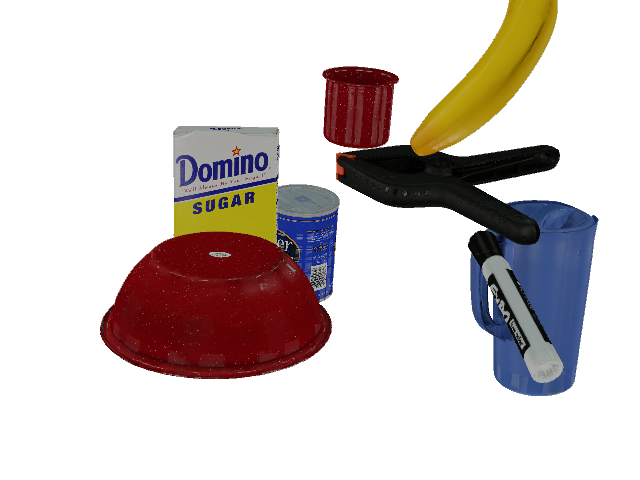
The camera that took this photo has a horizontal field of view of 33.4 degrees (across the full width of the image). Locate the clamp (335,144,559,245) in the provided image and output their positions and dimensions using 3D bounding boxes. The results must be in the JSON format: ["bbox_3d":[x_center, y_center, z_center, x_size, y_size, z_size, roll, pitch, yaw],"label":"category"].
[{"bbox_3d":[0.119,-0.060,0.997,0.210,0.036,0.164,12,33,21],"label":"clamp"}]

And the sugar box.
[{"bbox_3d":[-0.084,-0.013,0.952,0.093,0.176,0.048,1,14,0],"label":"sugar box"}]

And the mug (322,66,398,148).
[{"bbox_3d":[0.053,-0.165,1.312,0.093,0.081,0.117,16,26,28],"label":"mug"}]

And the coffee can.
[{"bbox_3d":[-0.029,0.005,1.492,0.103,0.140,0.103,3,25,-2],"label":"coffee can"}]

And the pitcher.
[{"bbox_3d":[0.276,0.077,1.393,0.149,0.243,0.144,5,20,16],"label":"pitcher"}]

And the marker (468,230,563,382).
[{"bbox_3d":[0.115,0.036,0.645,0.020,0.020,0.121,0,40,-16],"label":"marker"}]

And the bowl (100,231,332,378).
[{"bbox_3d":[-0.071,0.035,0.737,0.162,0.055,0.162,2,21,-1],"label":"bowl"}]

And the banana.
[{"bbox_3d":[0.135,-0.141,0.809,0.070,0.197,0.037,1,-35,47],"label":"banana"}]
